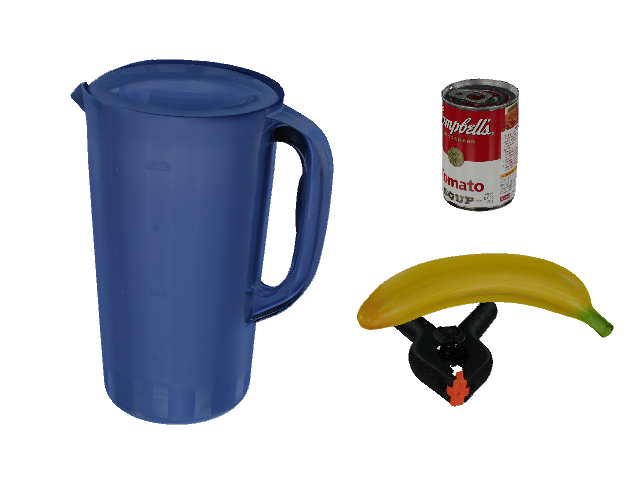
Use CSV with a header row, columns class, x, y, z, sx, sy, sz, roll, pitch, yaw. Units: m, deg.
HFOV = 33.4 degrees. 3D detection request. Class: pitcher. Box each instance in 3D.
class,x,y,z,sx,sy,sz,roll,pitch,yaw
pitcher,-0.088,0.004,0.744,0.144,0.243,0.149,-8,27,-25

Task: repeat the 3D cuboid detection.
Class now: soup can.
class,x,y,z,sx,sy,sz,roll,pitch,yaw
soup can,0.143,-0.086,0.960,0.068,0.102,0.068,-3,30,2

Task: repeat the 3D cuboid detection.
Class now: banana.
class,x,y,z,sx,sy,sz,roll,pitch,yaw
banana,0.120,0.038,0.798,0.197,0.037,0.069,1,35,-11

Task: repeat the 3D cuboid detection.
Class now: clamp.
class,x,y,z,sx,sy,sz,roll,pitch,yaw
clamp,0.132,0.099,1.036,0.120,0.039,0.171,-7,30,-7
